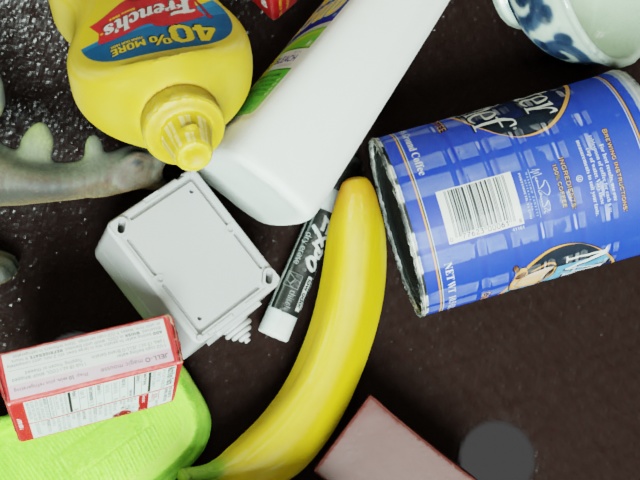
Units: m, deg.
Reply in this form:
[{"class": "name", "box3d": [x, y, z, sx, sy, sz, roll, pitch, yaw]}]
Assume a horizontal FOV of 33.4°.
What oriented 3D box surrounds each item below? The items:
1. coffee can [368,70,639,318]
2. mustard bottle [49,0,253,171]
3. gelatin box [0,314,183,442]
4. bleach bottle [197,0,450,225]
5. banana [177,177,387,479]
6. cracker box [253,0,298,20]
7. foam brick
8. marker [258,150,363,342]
[{"class": "coffee can", "box3d": [0.108, -0.025, 0.583, 0.140, 0.103, 0.103, -16, 82, -1]}, {"class": "mustard bottle", "box3d": [-0.088, -0.101, 0.571, 0.096, 0.058, 0.192, -12, 45, -13]}, {"class": "gelatin box", "box3d": [-0.117, 0.071, 0.550, 0.089, 0.073, 0.030, -13, 69, -16]}, {"class": "bleach bottle", "box3d": [0.030, -0.126, 0.612, 0.068, 0.103, 0.250, 39, 77, -16]}, {"class": "banana", "box3d": [-0.003, 0.063, 0.595, 0.037, 0.069, 0.197, 16, 73, 45]}, {"class": "cracker box", "box3d": [0.027, -0.237, 0.585, 0.213, 0.164, 0.072, -44, 86, -5]}, {"class": "foam brick", "box3d": [0.041, 0.129, 0.588, 0.078, 0.051, 0.053, 39, 85, 5]}, {"class": "marker", "box3d": [-0.004, 0.001, 0.624, 0.020, 0.020, 0.121, 22, 82, 4]}]
